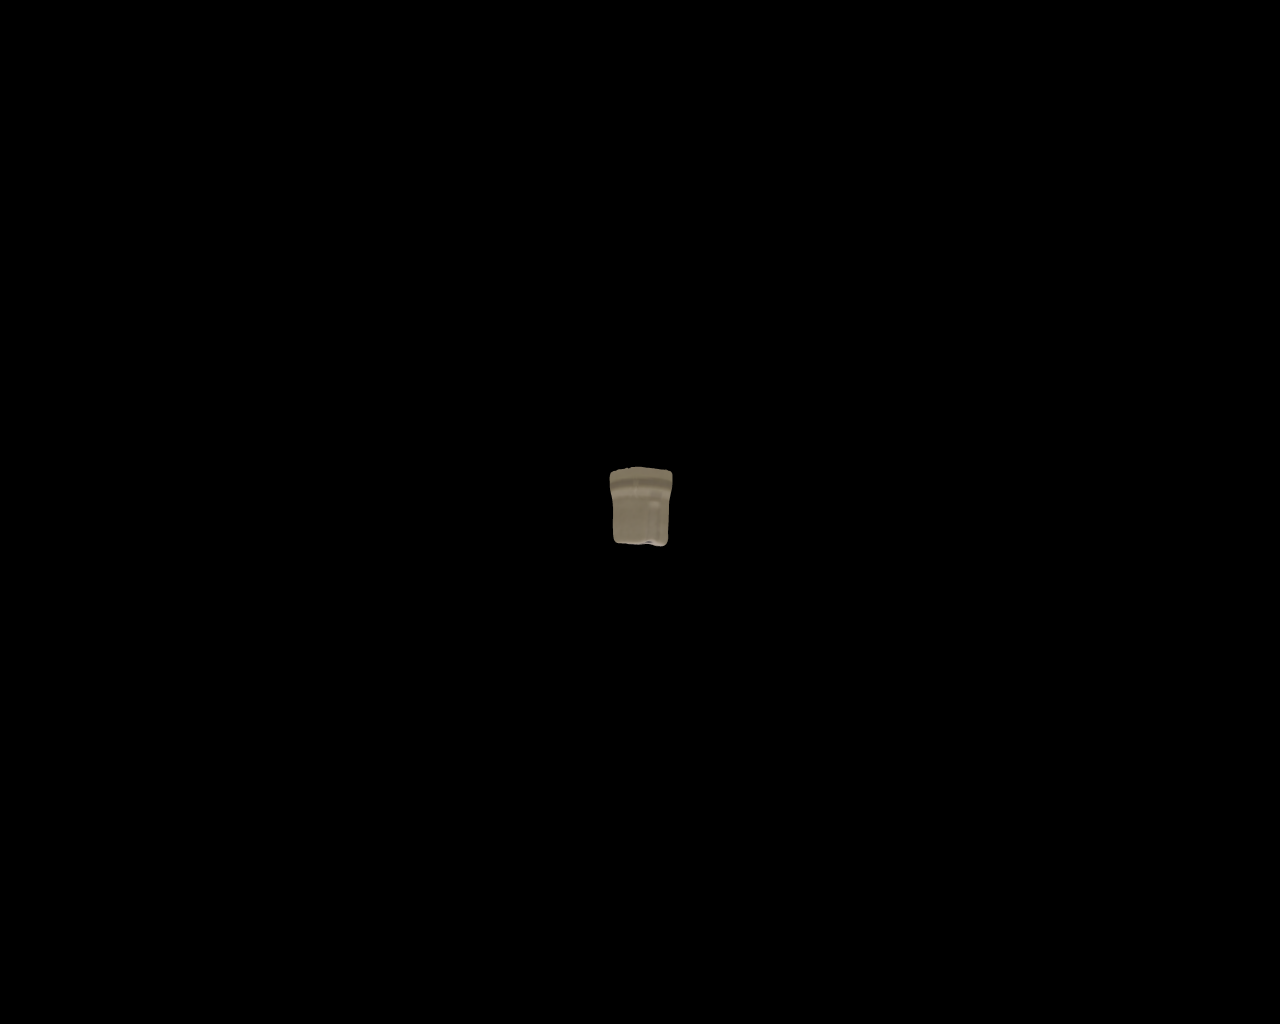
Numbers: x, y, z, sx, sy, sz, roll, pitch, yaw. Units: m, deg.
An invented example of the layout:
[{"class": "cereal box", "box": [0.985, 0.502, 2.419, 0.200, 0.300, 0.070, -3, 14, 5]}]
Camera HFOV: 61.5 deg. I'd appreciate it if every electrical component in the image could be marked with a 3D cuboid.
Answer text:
[{"class": "electrical component", "box": [0.001, -0.003, 0.650, 0.040, 0.046, 0.040, 0, -9, 0]}]
